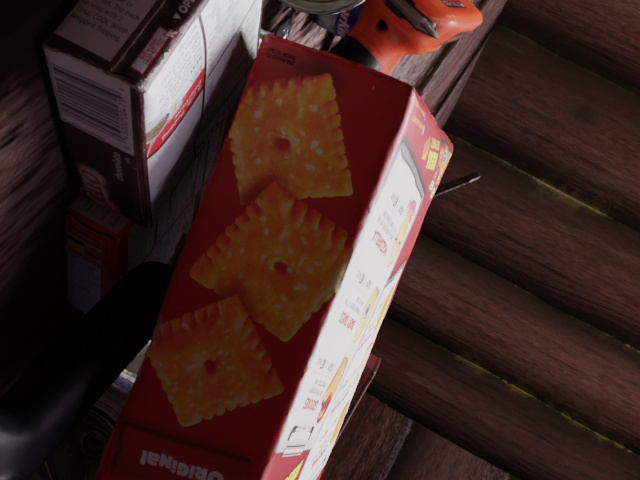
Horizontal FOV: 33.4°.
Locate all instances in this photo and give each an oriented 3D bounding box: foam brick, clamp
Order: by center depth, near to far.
[{"bbox_3d":[-0.127,0.103,0.393,0.209,0.036,0.165,-26,135,-62],"label":"clamp"},{"bbox_3d":[0.007,0.120,0.859,0.078,0.051,0.053,-61,176,9],"label":"foam brick"}]

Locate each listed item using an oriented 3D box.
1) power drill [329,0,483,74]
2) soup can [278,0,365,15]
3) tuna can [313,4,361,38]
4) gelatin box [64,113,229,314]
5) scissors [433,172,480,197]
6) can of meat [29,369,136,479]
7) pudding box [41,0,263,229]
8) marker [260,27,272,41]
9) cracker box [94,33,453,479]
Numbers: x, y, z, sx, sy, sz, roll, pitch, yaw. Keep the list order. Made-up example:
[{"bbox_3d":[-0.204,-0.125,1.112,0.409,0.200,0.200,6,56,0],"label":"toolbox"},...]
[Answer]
[{"bbox_3d":[0.012,-0.078,0.632,0.188,0.057,0.184,-49,175,20],"label":"power drill"},{"bbox_3d":[0.014,-0.145,0.479,0.069,0.068,0.102,-65,173,31],"label":"soup can"},{"bbox_3d":[0.030,-0.167,0.672,0.086,0.034,0.086,-60,174,-11],"label":"tuna can"},{"bbox_3d":[-0.079,-0.015,0.480,0.089,0.030,0.073,-56,171,-35],"label":"gelatin box"},{"bbox_3d":[-0.004,0.001,0.644,0.202,0.016,0.096,-19,-173,19],"label":"scissors"},{"bbox_3d":[-0.129,0.116,0.538,0.102,0.057,0.084,-62,176,9],"label":"can of meat"},{"bbox_3d":[-0.056,-0.066,0.393,0.090,0.039,0.113,-60,176,-23],"label":"pudding box"},{"bbox_3d":[-0.036,-0.097,0.515,0.020,0.020,0.121,-62,174,7],"label":"marker"},{"bbox_3d":[-0.017,0.034,0.471,0.164,0.072,0.214,9,103,-78],"label":"cracker box"}]
